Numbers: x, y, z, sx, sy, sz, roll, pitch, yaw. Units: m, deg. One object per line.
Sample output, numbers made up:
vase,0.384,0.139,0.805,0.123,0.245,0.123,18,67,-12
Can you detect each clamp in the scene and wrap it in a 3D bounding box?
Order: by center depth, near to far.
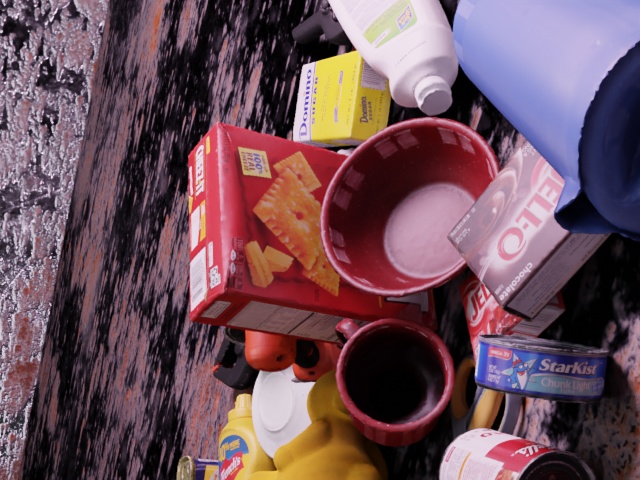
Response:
clamp,0.015,-0.258,1.211,0.171,0.039,0.120,-118,41,-55
clamp,-0.084,0.118,1.321,0.210,0.036,0.164,-36,49,57

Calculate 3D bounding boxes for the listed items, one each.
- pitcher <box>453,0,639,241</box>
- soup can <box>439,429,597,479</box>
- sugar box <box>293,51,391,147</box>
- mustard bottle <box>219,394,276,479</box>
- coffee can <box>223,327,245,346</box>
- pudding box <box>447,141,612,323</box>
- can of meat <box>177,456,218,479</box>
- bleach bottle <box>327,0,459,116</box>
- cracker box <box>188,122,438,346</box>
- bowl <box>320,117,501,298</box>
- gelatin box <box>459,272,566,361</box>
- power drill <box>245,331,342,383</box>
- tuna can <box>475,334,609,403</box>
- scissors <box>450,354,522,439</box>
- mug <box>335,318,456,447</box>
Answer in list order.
pitcher,0.180,-0.113,0.667,0.243,0.149,0.145,-118,26,-60
soup can,0.134,0.170,0.733,0.102,0.068,0.068,179,99,-68
sugar box,0.022,-0.149,1.149,0.176,0.048,0.093,-172,90,-67
mustard bottle,-0.084,0.272,1.239,0.096,0.058,0.191,-43,43,49
coffee can,-0.059,0.039,1.203,0.103,0.102,0.140,134,139,-55
pudding box,0.152,-0.013,0.744,0.114,0.039,0.090,-53,36,18
can of meat,-0.128,0.317,1.295,0.058,0.083,0.102,146,129,-62
bleach bottle,0.069,-0.200,1.013,0.103,0.068,0.251,-43,41,25
cracker box,-0.006,0.001,0.937,0.072,0.213,0.164,-41,45,50
bowl,0.082,-0.019,0.883,0.162,0.055,0.162,-13,61,24
gelatin box,0.142,0.043,0.806,0.089,0.030,0.073,125,147,-46
power drill,-0.027,0.054,1.045,0.187,0.057,0.184,49,-141,-62
tuna can,0.146,0.085,0.709,0.086,0.086,0.034,-174,91,-68
scissors,0.108,0.176,0.863,0.096,0.016,0.202,-107,33,-49
mug,0.053,0.112,0.872,0.117,0.093,0.081,44,166,20
